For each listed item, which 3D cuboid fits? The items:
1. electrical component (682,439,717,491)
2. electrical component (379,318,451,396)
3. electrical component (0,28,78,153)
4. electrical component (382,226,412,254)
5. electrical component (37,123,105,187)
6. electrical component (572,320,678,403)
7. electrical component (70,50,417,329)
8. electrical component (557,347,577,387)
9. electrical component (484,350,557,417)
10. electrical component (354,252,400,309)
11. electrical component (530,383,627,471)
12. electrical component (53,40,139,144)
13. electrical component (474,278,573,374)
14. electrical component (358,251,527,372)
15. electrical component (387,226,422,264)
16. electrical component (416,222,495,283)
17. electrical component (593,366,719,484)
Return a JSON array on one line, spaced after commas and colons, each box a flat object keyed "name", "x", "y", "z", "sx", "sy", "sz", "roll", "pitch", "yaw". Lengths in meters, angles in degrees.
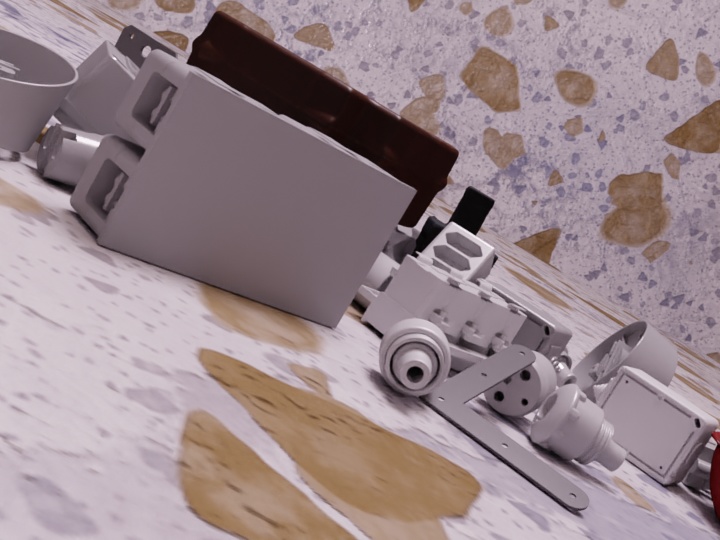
[{"name": "electrical component", "x": 0.301, "y": 0.168, "z": 0.908, "sx": 0.055, "sy": 0.048, "sz": 0.066, "roll": 23, "pitch": 8, "yaw": 0}, {"name": "electrical component", "x": 0.032, "y": 0.054, "z": 0.637, "sx": 0.043, "sy": 0.043, "sz": 0.062, "roll": 30, "pitch": 9, "yaw": -3}, {"name": "electrical component", "x": -0.229, "y": -0.115, "z": 0.648, "sx": 0.099, "sy": 0.064, "sz": 0.099, "roll": 30, "pitch": 8, "yaw": -5}, {"name": "electrical component", "x": -0.010, "y": -0.057, "z": 1.033, "sx": 0.121, "sy": 0.063, "sz": 0.078, "roll": 23, "pitch": 52, "yaw": -43}, {"name": "electrical component", "x": -0.170, "y": -0.068, "z": 0.664, "sx": 0.046, "sy": 0.040, "sz": 0.040, "roll": 16, "pitch": 16, "yaw": -40}, {"name": "electrical component", "x": 0.231, "y": 0.089, "z": 0.956, "sx": 0.064, "sy": 0.099, "sz": 0.099, "roll": 36, "pitch": 7, "yaw": -9}, {"name": "electrical component", "x": -0.068, "y": -0.045, "z": 0.656, "sx": 0.186, "sy": 0.105, "sz": 0.060, "roll": 23, "pitch": 11, "yaw": -44}, {"name": "electrical component", "x": 0.167, "y": 0.082, "z": 0.950, "sx": 0.048, "sy": 0.048, "sz": 0.062, "roll": 24, "pitch": 18, "yaw": -40}, {"name": "electrical component", "x": 0.113, "y": 0.080, "z": 0.762, "sx": 0.045, "sy": 0.045, "sz": 0.055, "roll": 33, "pitch": 9, "yaw": 17}, {"name": "electrical component", "x": 0.000, "y": 0.000, "z": 0.844, "sx": 0.081, "sy": 0.043, "sz": 0.043, "roll": 37, "pitch": 10, "yaw": 38}, {"name": "electrical component", "x": 0.149, "y": 0.110, "z": 0.718, "sx": 0.062, "sy": 0.048, "sz": 0.048, "roll": 37, "pitch": 8, "yaw": -5}, {"name": "electrical component", "x": -0.155, "y": -0.099, "z": 0.745, "sx": 0.108, "sy": 0.056, "sz": 0.108, "roll": 46, "pitch": 2, "yaw": -22}, {"name": "electrical component", "x": 0.128, "y": 0.058, "z": 0.887, "sx": 0.096, "sy": 0.061, "sz": 0.061, "roll": 35, "pitch": 9, "yaw": 27}, {"name": "electrical component", "x": 0.067, "y": 0.035, "z": 0.802, "sx": 0.121, "sy": 0.063, "sz": 0.079, "roll": 22, "pitch": 12, "yaw": -47}, {"name": "electrical component", "x": 0.055, "y": -0.018, "z": 1.121, "sx": 0.089, "sy": 0.050, "sz": 0.056, "roll": 34, "pitch": 8, "yaw": 22}, {"name": "electrical component", "x": 0.069, "y": 0.017, "z": 0.918, "sx": 0.047, "sy": 0.083, "sz": 0.075, "roll": 34, "pitch": -30, "yaw": 19}, {"name": "electrical component", "x": 0.232, "y": 0.122, "z": 0.874, "sx": 0.096, "sy": 0.061, "sz": 0.061, "roll": 35, "pitch": 9, "yaw": 29}]
